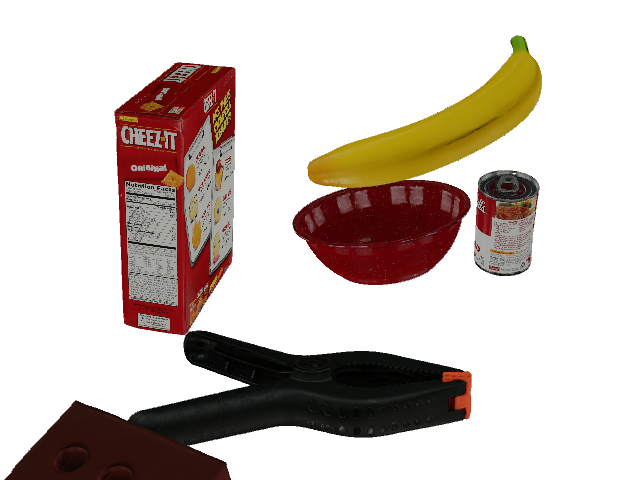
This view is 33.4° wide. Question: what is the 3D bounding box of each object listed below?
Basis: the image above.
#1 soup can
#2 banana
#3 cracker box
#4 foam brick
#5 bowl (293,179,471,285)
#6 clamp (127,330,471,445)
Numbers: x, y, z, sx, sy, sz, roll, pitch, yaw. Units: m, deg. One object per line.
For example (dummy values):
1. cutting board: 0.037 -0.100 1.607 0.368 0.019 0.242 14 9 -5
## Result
1. soup can: 0.210 -0.020 1.210 0.068 0.102 0.068 -1 33 1
2. banana: 0.087 -0.081 0.752 0.197 0.037 0.070 -31 31 -14
3. cracker box: -0.135 -0.043 1.013 0.072 0.214 0.164 7 25 10
4. foam brick: -0.079 0.111 0.431 0.078 0.051 0.052 17 43 22
5. bowl: 0.058 -0.003 0.969 0.162 0.055 0.162 -9 21 3
6. clamp: -0.010 0.093 0.691 0.210 0.036 0.164 -1 15 -1
